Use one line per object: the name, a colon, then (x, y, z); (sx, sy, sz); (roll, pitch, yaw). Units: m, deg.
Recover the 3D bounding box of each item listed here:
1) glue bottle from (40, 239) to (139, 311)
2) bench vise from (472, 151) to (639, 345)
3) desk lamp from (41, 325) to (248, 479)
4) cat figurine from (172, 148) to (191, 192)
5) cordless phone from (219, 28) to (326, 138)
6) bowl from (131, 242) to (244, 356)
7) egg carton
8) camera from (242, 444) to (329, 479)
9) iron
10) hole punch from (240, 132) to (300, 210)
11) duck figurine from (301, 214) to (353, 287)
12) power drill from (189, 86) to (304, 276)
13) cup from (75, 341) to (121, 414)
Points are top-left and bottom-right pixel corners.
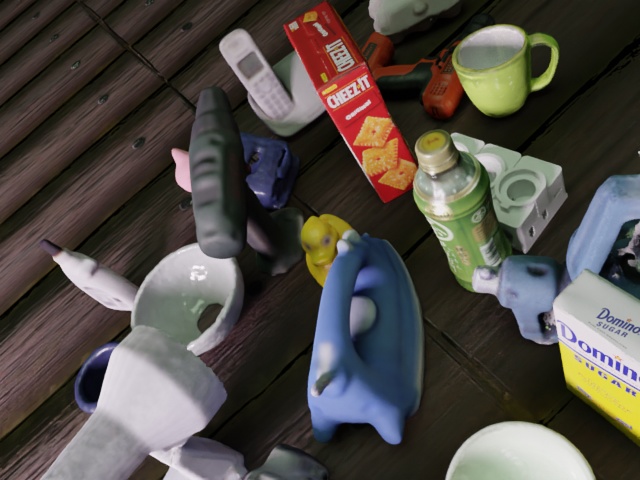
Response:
glue bottle: (-0.330, 0.048, 0.821); (0.077, 0.174, 0.037); (1, 59, 30)
bench vise: (0.235, 0.026, 0.487); (0.207, 0.220, 0.121); (-21, 50, 15)
desk lamp: (-0.162, 0.216, 0.578); (0.117, 0.214, 0.203); (11, 64, 35)
cat figurine: (-0.180, -0.115, 0.891); (0.067, 0.118, 0.128); (-9, 54, 24)
cordless phone: (-0.058, -0.264, 0.884); (0.147, 0.186, 0.094); (-41, 48, -3)
bowl: (-0.163, 0.089, 0.764); (0.167, 0.075, 0.167); (-15, 52, 20)
egg carton: (0.154, -0.387, 0.931); (0.150, 0.070, 0.107); (-22, 50, 14)
camera: (-0.013, 0.276, 0.528); (0.136, 0.101, 0.143); (7, 61, 33)
iron: (0.038, 0.077, 0.615); (0.118, 0.142, 0.258); (-9, 54, 24)
hole punch: (-0.094, -0.107, 0.855); (0.100, 0.091, 0.109); (-2, 57, 28)
duck figurine: (0.007, 0.003, 0.723); (0.077, 0.086, 0.104); (-18, 51, 17)
power drill: (-0.098, -0.057, 0.742); (0.075, 0.209, 0.229); (-18, 51, 18)
cup: (-0.239, 0.195, 0.717); (0.091, 0.095, 0.117); (-32, 48, 6)
